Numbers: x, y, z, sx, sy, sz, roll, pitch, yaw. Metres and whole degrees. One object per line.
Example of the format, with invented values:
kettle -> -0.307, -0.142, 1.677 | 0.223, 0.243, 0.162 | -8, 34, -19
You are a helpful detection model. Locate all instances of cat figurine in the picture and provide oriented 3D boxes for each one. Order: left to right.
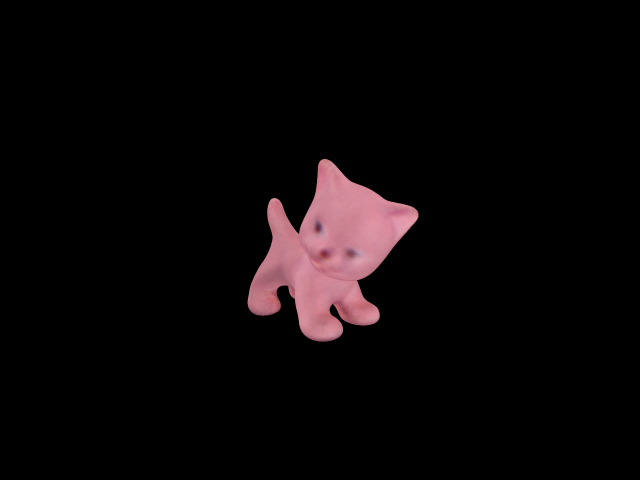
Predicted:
cat figurine -> 0.004, 0.001, 0.400 | 0.067, 0.118, 0.127 | -11, 16, -41
